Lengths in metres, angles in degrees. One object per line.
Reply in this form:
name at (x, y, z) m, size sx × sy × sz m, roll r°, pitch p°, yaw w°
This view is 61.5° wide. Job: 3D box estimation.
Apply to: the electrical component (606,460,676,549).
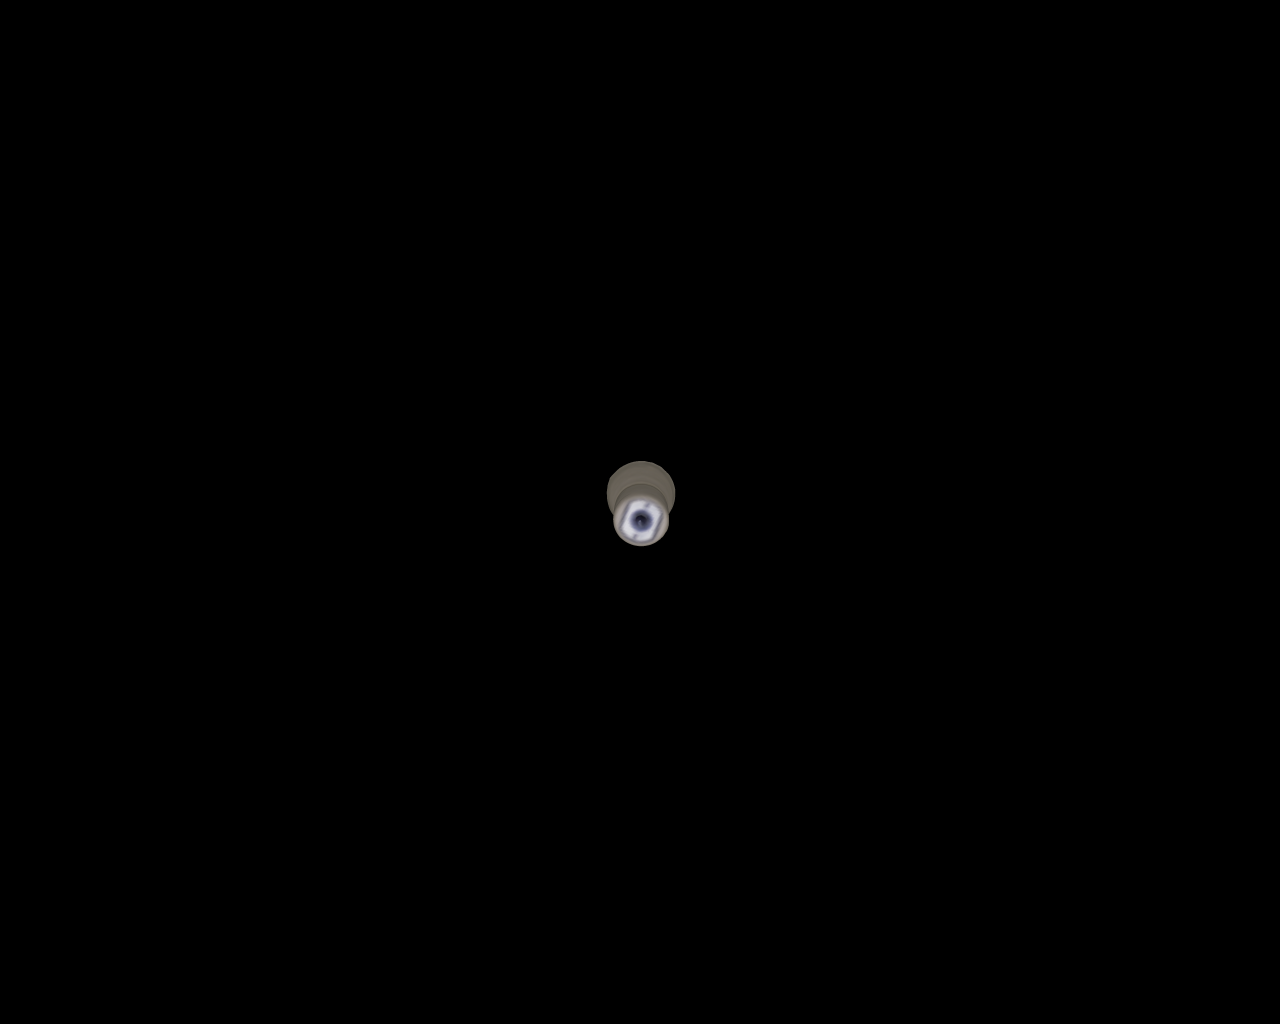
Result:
electrical component at (0.001, -0.003, 0.650) m, size 0.044 × 0.044 × 0.065 m, roll 0°, pitch 16°, yaw 0°
